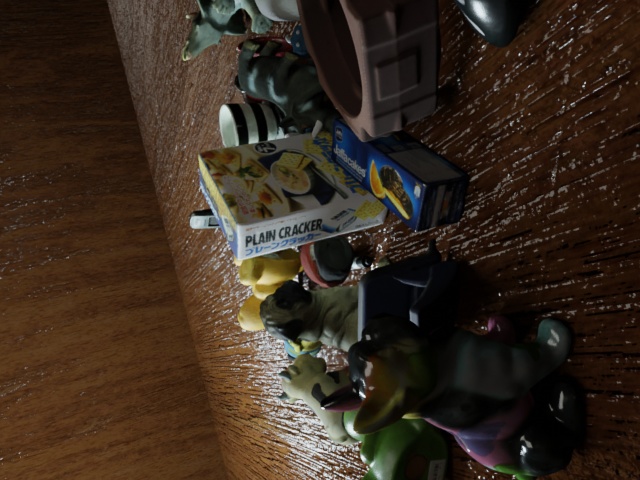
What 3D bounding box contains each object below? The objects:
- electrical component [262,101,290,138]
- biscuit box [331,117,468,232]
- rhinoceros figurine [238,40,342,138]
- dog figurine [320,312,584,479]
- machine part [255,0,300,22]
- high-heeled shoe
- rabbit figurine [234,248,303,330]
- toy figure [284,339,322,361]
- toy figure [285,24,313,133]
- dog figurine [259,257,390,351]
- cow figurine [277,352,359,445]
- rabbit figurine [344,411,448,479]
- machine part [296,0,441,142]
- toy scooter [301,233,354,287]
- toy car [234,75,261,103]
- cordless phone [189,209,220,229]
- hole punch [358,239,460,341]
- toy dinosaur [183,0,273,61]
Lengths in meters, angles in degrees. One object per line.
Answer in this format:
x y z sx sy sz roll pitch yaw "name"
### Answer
-0.058 -0.197 0.918 0.119 0.048 0.074 66 154 25 "electrical component"
0.084 -0.087 0.637 0.203 0.059 0.062 49 144 48 "biscuit box"
-0.038 -0.205 0.741 0.190 0.073 0.112 32 119 22 "rhinoceros figurine"
0.117 0.150 0.492 0.108 0.219 0.191 -176 75 -70 "dog figurine"
-0.027 -0.340 0.737 0.243 0.079 0.079 36 134 56 "machine part"
0.118 -0.282 0.484 0.249 0.086 0.145 -102 -15 -44 "high-heeled shoe"
-0.101 0.094 1.036 0.122 0.162 0.173 36 112 55 "rabbit figurine"
-0.023 0.168 0.997 0.180 0.089 0.082 98 154 -56 "toy figure"
-0.020 -0.238 0.797 0.058 0.064 0.154 -61 -26 -67 "toy figure"
0.032 0.121 0.704 0.173 0.190 0.121 47 143 47 "dog figurine"
0.009 0.265 0.914 0.195 0.127 0.085 44 137 48 "cow figurine"
0.083 0.261 0.748 0.170 0.121 0.159 20 114 59 "rabbit figurine"
0.045 -0.223 0.558 0.200 0.087 0.202 75 169 -50 "machine part"
-0.002 -0.003 0.842 0.135 0.075 0.184 133 137 -59 "toy scooter"
-0.105 -0.215 0.990 0.089 0.053 0.202 28 -135 -81 "toy car"
-0.163 -0.076 1.051 0.146 0.184 0.089 115 141 -56 "cordless phone"
0.113 0.083 0.593 0.092 0.116 0.142 36 138 51 "hole punch"
-0.154 -0.495 0.910 0.192 0.131 0.404 56 143 39 "toy dinosaur"
